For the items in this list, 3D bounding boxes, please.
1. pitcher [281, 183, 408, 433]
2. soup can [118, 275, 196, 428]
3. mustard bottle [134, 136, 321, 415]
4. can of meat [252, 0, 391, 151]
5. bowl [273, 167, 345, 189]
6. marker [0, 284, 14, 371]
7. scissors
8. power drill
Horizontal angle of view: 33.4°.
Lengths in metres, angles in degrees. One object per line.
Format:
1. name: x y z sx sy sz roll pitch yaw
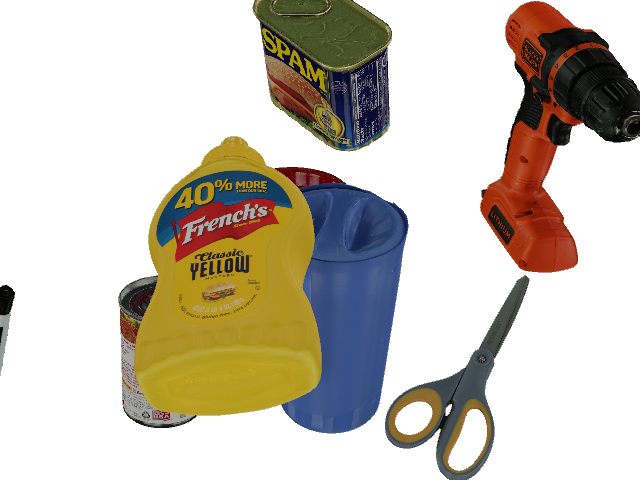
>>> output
1. pitcher: 0.006 0.079 1.064 0.149 0.243 0.145 -2 35 -6
2. soup can: -0.124 0.088 0.843 0.068 0.102 0.068 3 28 -2
3. mustard bottle: -0.051 0.007 0.614 0.096 0.191 0.058 -9 -46 6
4. can of meat: 0.003 -0.121 0.742 0.057 0.084 0.102 -35 56 -21
5. bowl: -0.041 -0.032 1.336 0.162 0.055 0.162 -1 31 0
6. marker: -0.315 0.093 1.041 0.020 0.121 0.020 14 32 -9
7. scissors: 0.113 0.104 0.881 0.096 0.201 0.016 7 -38 13
8. power drill: 0.184 -0.071 0.828 0.057 0.188 0.184 -2 34 -14
